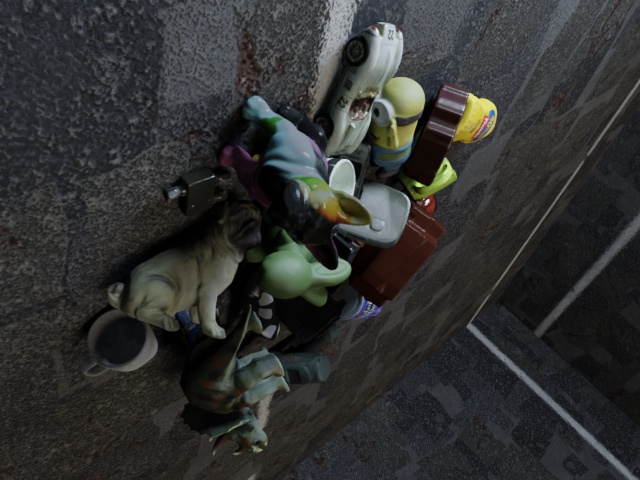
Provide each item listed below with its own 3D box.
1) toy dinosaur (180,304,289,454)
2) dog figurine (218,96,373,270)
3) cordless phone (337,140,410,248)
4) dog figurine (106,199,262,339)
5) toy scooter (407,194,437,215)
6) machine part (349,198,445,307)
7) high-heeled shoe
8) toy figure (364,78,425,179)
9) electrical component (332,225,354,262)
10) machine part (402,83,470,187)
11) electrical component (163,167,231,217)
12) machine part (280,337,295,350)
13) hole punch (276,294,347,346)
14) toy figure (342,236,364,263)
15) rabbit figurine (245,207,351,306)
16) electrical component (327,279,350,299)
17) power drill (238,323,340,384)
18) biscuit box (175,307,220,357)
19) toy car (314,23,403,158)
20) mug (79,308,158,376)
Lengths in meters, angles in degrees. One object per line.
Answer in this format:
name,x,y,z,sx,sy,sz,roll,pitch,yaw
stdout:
toy dinosaur,-0.162,0.231,0.888,0.192,0.131,0.404,-29,144,-14
dog figurine,-0.017,-0.066,0.669,0.108,0.219,0.191,-52,154,22
cordless phone,0.085,-0.084,0.891,0.184,0.147,0.089,100,14,-47
dog figurine,-0.179,0.021,0.732,0.172,0.121,0.190,17,88,-40
toy scooter,0.178,-0.036,1.198,0.135,0.075,0.183,-13,146,-47
machine part,0.143,0.019,1.056,0.201,0.087,0.201,-50,-175,12
high-heeled shoe,-0.108,0.107,1.000,0.248,0.086,0.145,30,82,-77
toy figure,0.116,-0.180,0.864,0.089,0.082,0.180,-38,152,-19
electrical component,-0.002,-0.003,0.910,0.048,0.119,0.074,-22,149,-41
machine part,0.203,-0.186,0.943,0.179,0.056,0.179,23,91,-86
electrical component,-0.158,-0.060,0.692,0.094,0.021,0.063,-26,150,-36
machine part,-0.072,0.260,1.313,0.139,0.039,0.084,-32,161,-31
hole punch,-0.026,0.152,1.131,0.142,0.116,0.092,-38,163,-13
toy figure,0.060,0.007,1.097,0.057,0.064,0.154,40,90,-28
rabbit figurine,-0.044,0.037,0.800,0.121,0.159,0.170,-51,-166,26
electrical component,0.041,0.087,1.186,0.045,0.078,0.102,28,101,-40
power drill,-0.065,0.237,1.169,0.207,0.232,0.085,-30,115,-56
biscuit box,-0.205,0.156,0.910,0.059,0.063,0.202,-32,152,-23
toy car,0.054,-0.205,0.754,0.073,0.056,0.201,-17,144,-46
mug,-0.283,0.157,0.770,0.109,0.081,0.107,-44,165,-13
